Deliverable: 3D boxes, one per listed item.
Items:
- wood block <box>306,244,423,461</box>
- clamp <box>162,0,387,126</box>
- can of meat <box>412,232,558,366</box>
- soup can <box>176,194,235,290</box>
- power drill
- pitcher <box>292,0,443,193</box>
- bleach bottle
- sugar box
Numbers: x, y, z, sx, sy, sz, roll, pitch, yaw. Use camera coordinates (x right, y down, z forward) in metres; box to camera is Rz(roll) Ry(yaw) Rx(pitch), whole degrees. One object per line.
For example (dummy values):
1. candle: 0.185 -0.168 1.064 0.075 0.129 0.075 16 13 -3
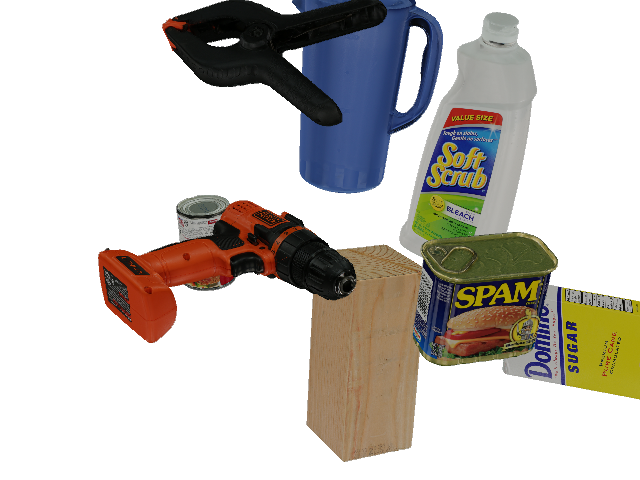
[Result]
1. wood block: 0.047 0.119 1.145 0.090 0.206 0.091 -6 21 -26
2. clamp: -0.035 -0.154 0.818 0.172 0.120 0.039 21 -33 21
3. can of meat: 0.124 0.046 0.827 0.102 0.084 0.057 -5 33 -16
4. soup can: -0.142 0.002 1.326 0.068 0.102 0.068 -2 25 1
5. power drill: -0.085 0.028 0.938 0.187 0.057 0.185 -18 27 -31
6. pitcher: 0.047 -0.184 1.302 0.144 0.243 0.149 -8 28 -26
7. bleach bottle: 0.139 -0.091 0.985 0.103 0.251 0.068 26 41 26
8. sugar box: 0.274 0.101 1.057 0.176 0.093 0.048 8 22 8
